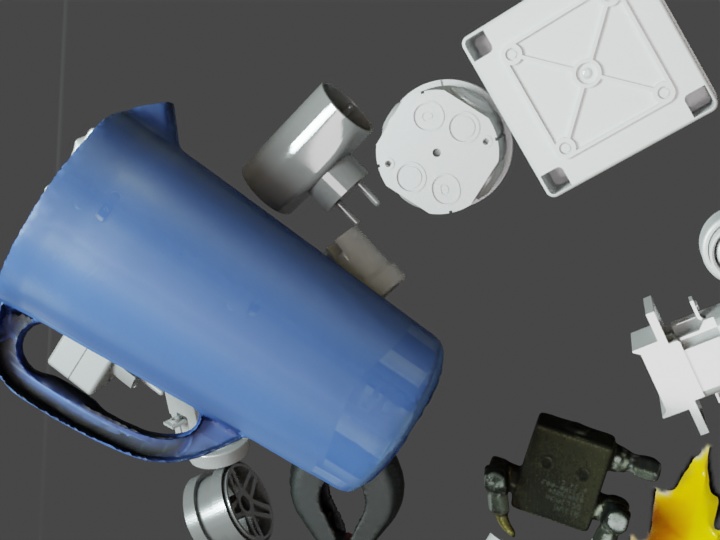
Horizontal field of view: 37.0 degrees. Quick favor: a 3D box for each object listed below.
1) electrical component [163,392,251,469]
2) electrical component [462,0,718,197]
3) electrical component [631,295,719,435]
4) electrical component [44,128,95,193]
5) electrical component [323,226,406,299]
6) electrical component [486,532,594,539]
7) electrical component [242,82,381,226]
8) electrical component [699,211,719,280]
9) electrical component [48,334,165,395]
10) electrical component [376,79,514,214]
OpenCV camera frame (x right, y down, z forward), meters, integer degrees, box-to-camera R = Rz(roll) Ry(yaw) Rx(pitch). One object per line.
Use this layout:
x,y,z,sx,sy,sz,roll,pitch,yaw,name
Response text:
-0.101,0.102,0.735,0.048,0.066,0.055,15,120,49,electrical component
0.132,-0.115,0.619,0.109,0.056,0.108,-29,94,19,electrical component
0.203,0.052,0.649,0.064,0.042,0.081,-24,96,17,electrical component
-0.159,-0.040,0.720,0.100,0.048,0.099,39,108,3,electrical component
0.000,0.000,0.692,0.040,0.040,0.046,-42,85,20,electrical component
0.143,0.210,0.698,0.138,0.052,0.073,33,85,6,electrical component
-0.021,-0.063,0.679,0.079,0.044,0.077,47,110,0,electrical component
0.219,-0.012,0.618,0.043,0.062,0.043,3,104,14,electrical component
-0.161,0.056,0.743,0.077,0.047,0.065,37,109,4,electrical component
0.051,-0.074,0.654,0.080,0.051,0.080,3,104,14,electrical component
